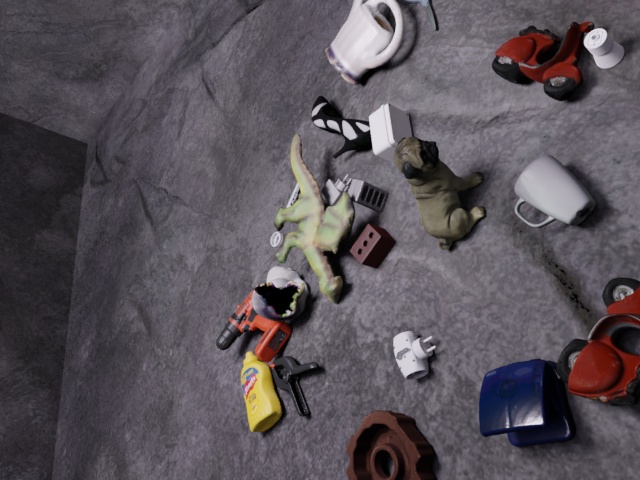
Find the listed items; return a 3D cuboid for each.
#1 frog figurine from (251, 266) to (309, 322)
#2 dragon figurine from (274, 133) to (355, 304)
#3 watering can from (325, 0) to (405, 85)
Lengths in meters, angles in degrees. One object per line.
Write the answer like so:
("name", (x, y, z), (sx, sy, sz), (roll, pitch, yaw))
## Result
("frog figurine", (-0.099, 0.130, 1.262), (0.138, 0.122, 0.160), (-21, 7, -5))
("dragon figurine", (0.004, -0.060, 1.190), (0.122, 0.411, 0.242), (-1, -1, -40))
("watering can", (0.104, -0.546, 1.326), (0.103, 0.355, 0.221), (19, -51, -39))
